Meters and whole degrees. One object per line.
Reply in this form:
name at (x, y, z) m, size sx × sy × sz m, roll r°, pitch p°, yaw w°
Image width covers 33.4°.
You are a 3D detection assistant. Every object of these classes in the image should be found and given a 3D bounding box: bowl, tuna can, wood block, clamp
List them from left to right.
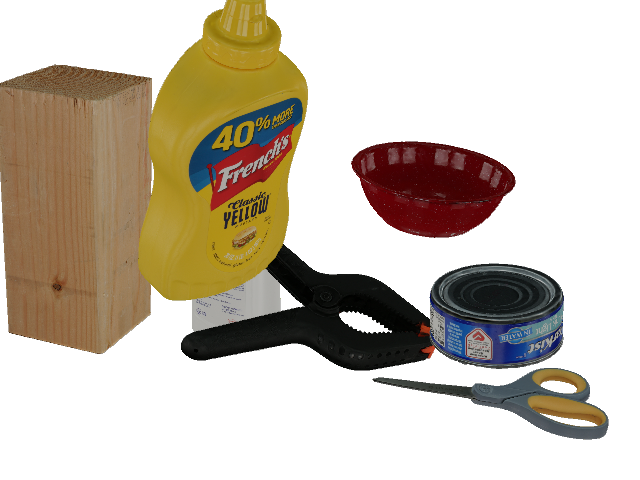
wood block at (-0.194, -0.027, 0.854) m, size 0.091 × 0.206 × 0.090 m, roll 11°, pitch 23°, yaw 16°
clamp at (-0.007, 0.064, 0.883) m, size 0.210 × 0.036 × 0.164 m, roll 21°, pitch 45°, yaw 3°
bowl at (0.109, -0.046, 1.057) m, size 0.162 × 0.055 × 0.162 m, roll 4°, pitch 24°, yaw -2°
tuna can at (0.113, 0.046, 0.684) m, size 0.086 × 0.034 × 0.086 m, roll -3°, pitch 23°, yaw 1°

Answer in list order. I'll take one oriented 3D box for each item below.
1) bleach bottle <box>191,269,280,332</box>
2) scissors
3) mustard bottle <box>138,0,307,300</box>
bleach bottle at (-0.085, -0.016, 1.118) m, size 0.103 × 0.251 × 0.068 m, roll 13°, pitch 23°, yaw 25°
scissors at (0.154, 0.127, 0.941) m, size 0.202 × 0.016 × 0.096 m, roll 15°, pitch 28°, yaw 13°
mustard bottle at (-0.052, -0.056, 0.602) m, size 0.096 × 0.192 × 0.058 m, roll -24°, pitch 53°, yaw -33°
